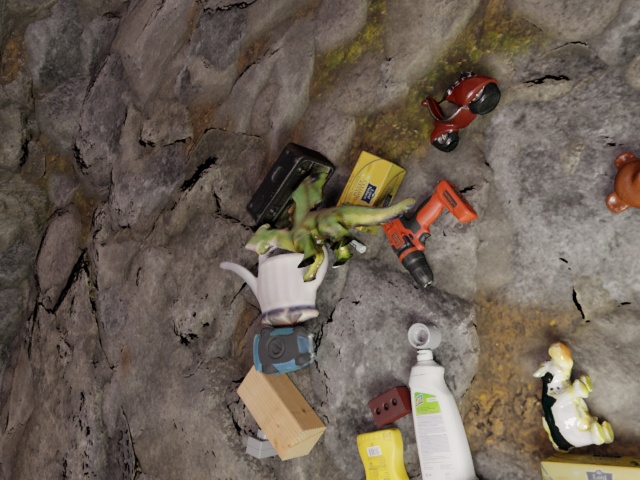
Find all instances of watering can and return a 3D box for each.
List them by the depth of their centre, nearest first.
[{"bbox_3d":[-0.118,0.110,1.294,0.345,0.103,0.228,-17,68,32],"label":"watering can"}]

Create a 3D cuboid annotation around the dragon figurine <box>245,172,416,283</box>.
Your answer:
[{"bbox_3d":[0.004,-0.059,1.169,0.407,0.120,0.248,-32,56,16],"label":"dragon figurine"}]
